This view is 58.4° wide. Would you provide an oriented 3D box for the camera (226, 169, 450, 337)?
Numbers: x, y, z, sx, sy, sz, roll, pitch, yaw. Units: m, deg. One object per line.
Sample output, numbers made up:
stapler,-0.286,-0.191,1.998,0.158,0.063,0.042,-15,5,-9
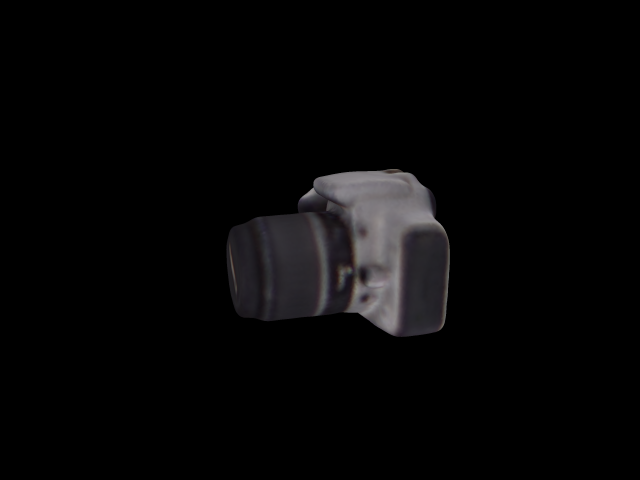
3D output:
camera,0.004,0.001,0.400,0.137,0.101,0.143,-5,15,-18
